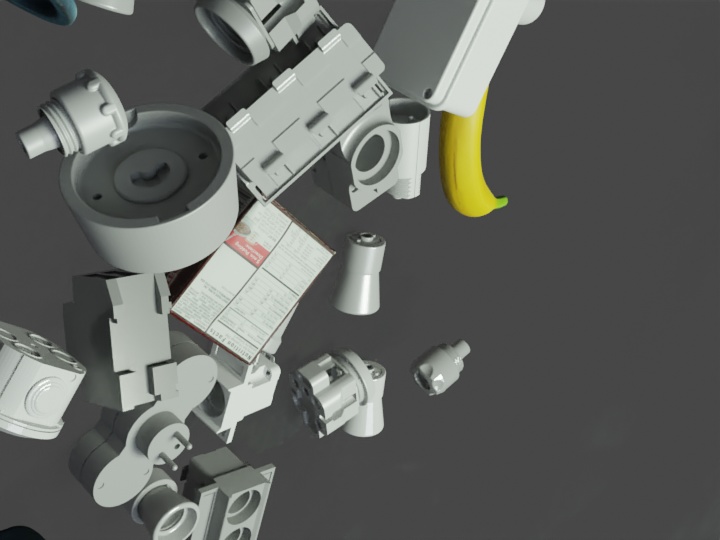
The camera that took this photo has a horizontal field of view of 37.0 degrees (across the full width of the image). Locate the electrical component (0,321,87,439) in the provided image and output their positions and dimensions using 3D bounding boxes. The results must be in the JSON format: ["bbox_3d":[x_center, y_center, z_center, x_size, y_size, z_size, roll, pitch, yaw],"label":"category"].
[{"bbox_3d":[-0.221,0.070,0.689,0.080,0.080,0.051,28,91,-54],"label":"electrical component"}]

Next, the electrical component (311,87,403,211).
[{"bbox_3d":[-0.005,-0.096,0.818,0.050,0.056,0.089,-36,141,-23],"label":"electrical component"}]

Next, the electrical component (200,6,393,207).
[{"bbox_3d":[-0.044,-0.112,0.733,0.121,0.063,0.078,-42,102,-7],"label":"electrical component"}]

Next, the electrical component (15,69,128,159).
[{"bbox_3d":[-0.174,-0.088,0.644,0.062,0.048,0.048,-31,139,-20],"label":"electrical component"}]

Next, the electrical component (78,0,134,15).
[{"bbox_3d":[-0.141,-0.182,0.607,0.044,0.044,0.065,4,110,-50],"label":"electrical component"}]

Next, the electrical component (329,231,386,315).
[{"bbox_3d":[0.000,0.000,0.917,0.044,0.044,0.065,-14,123,-42],"label":"electrical component"}]

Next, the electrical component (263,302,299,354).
[{"bbox_3d":[-0.075,0.038,0.863,0.040,0.040,0.046,29,90,-54],"label":"electrical component"}]

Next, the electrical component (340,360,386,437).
[{"bbox_3d":[0.004,0.119,1.018,0.044,0.044,0.065,-18,126,-40],"label":"electrical component"}]

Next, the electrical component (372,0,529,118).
[{"bbox_3d":[0.065,-0.181,0.811,0.057,0.078,0.113,6,114,-54],"label":"electrical component"}]

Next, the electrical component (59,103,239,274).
[{"bbox_3d":[-0.128,-0.047,0.679,0.108,0.108,0.060,-37,147,-23],"label":"electrical component"}]

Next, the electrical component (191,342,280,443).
[{"bbox_3d":[-0.101,0.094,0.872,0.064,0.042,0.081,-17,135,-46],"label":"electrical component"}]

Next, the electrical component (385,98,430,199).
[{"bbox_3d":[0.033,-0.094,0.874,0.043,0.043,0.081,-27,136,-33],"label":"electrical component"}]

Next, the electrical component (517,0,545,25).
[{"bbox_3d":[0.116,-0.221,0.868,0.078,0.040,0.040,-6,123,-46],"label":"electrical component"}]

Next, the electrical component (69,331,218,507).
[{"bbox_3d":[-0.154,0.121,0.810,0.138,0.074,0.052,-55,145,1],"label":"electrical component"}]

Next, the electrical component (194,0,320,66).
[{"bbox_3d":[-0.068,-0.169,0.687,0.057,0.058,0.078,-49,144,-12],"label":"electrical component"}]

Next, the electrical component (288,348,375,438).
[{"bbox_3d":[-0.024,0.106,0.960,0.057,0.058,0.078,-31,139,-26],"label":"electrical component"}]

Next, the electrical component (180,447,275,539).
[{"bbox_3d":[-0.126,0.220,0.932,0.079,0.063,0.121,-12,127,-44],"label":"electrical component"}]

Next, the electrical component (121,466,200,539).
[{"bbox_3d":[-0.163,0.191,0.872,0.045,0.055,0.045,-29,137,-31],"label":"electrical component"}]

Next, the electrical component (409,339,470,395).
[{"bbox_3d":[0.084,0.094,1.087,0.062,0.043,0.043,-37,141,-25],"label":"electrical component"}]
